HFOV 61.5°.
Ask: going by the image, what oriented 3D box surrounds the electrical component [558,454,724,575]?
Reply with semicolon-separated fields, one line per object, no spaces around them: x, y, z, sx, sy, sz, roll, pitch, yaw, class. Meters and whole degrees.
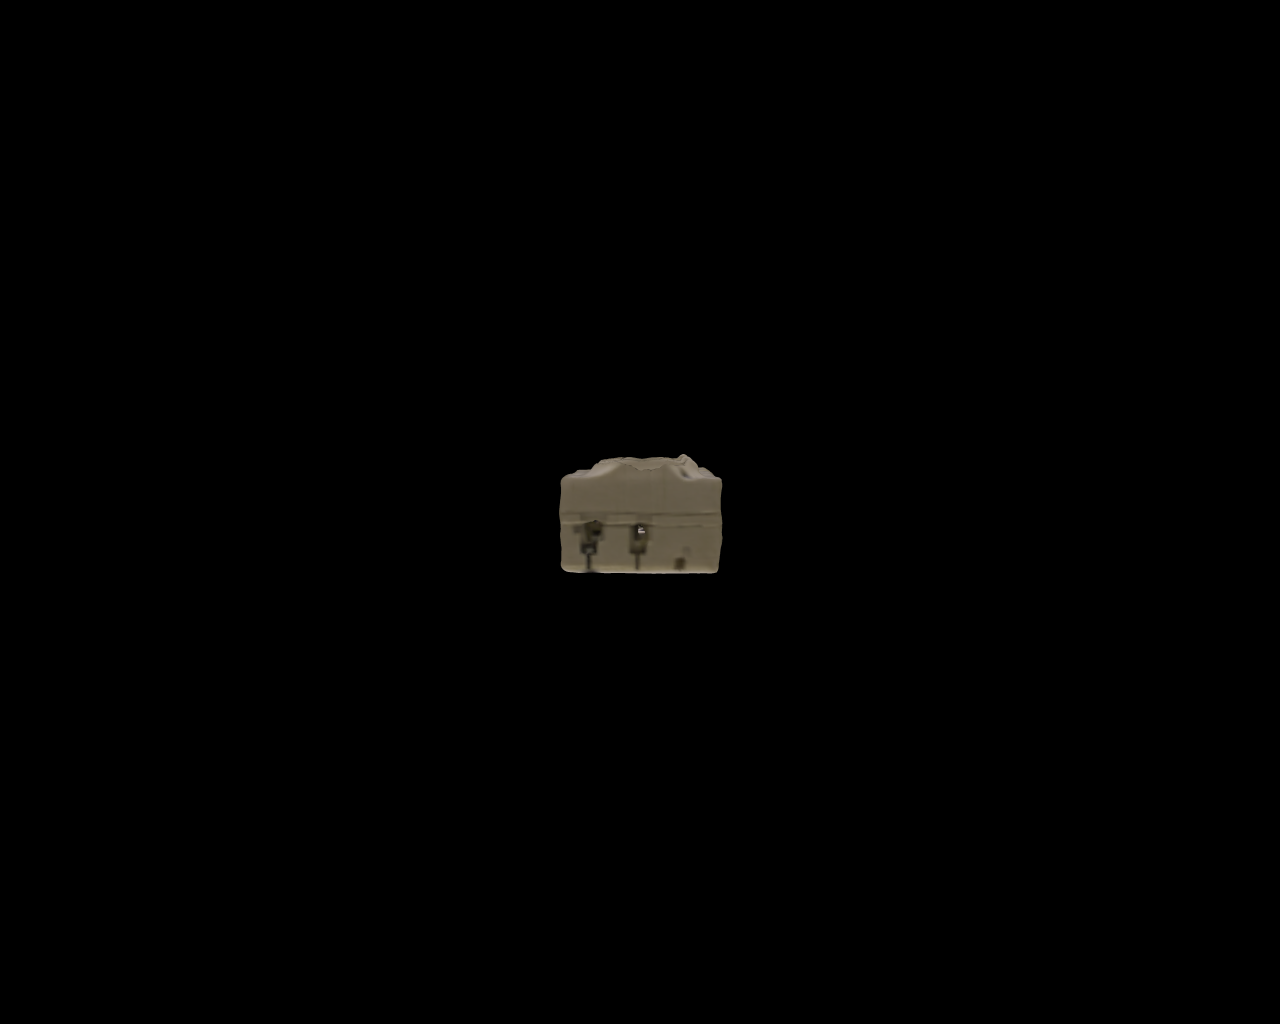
0.001;-0.003;0.650;0.089;0.061;0.150;0;5;0;electrical component
